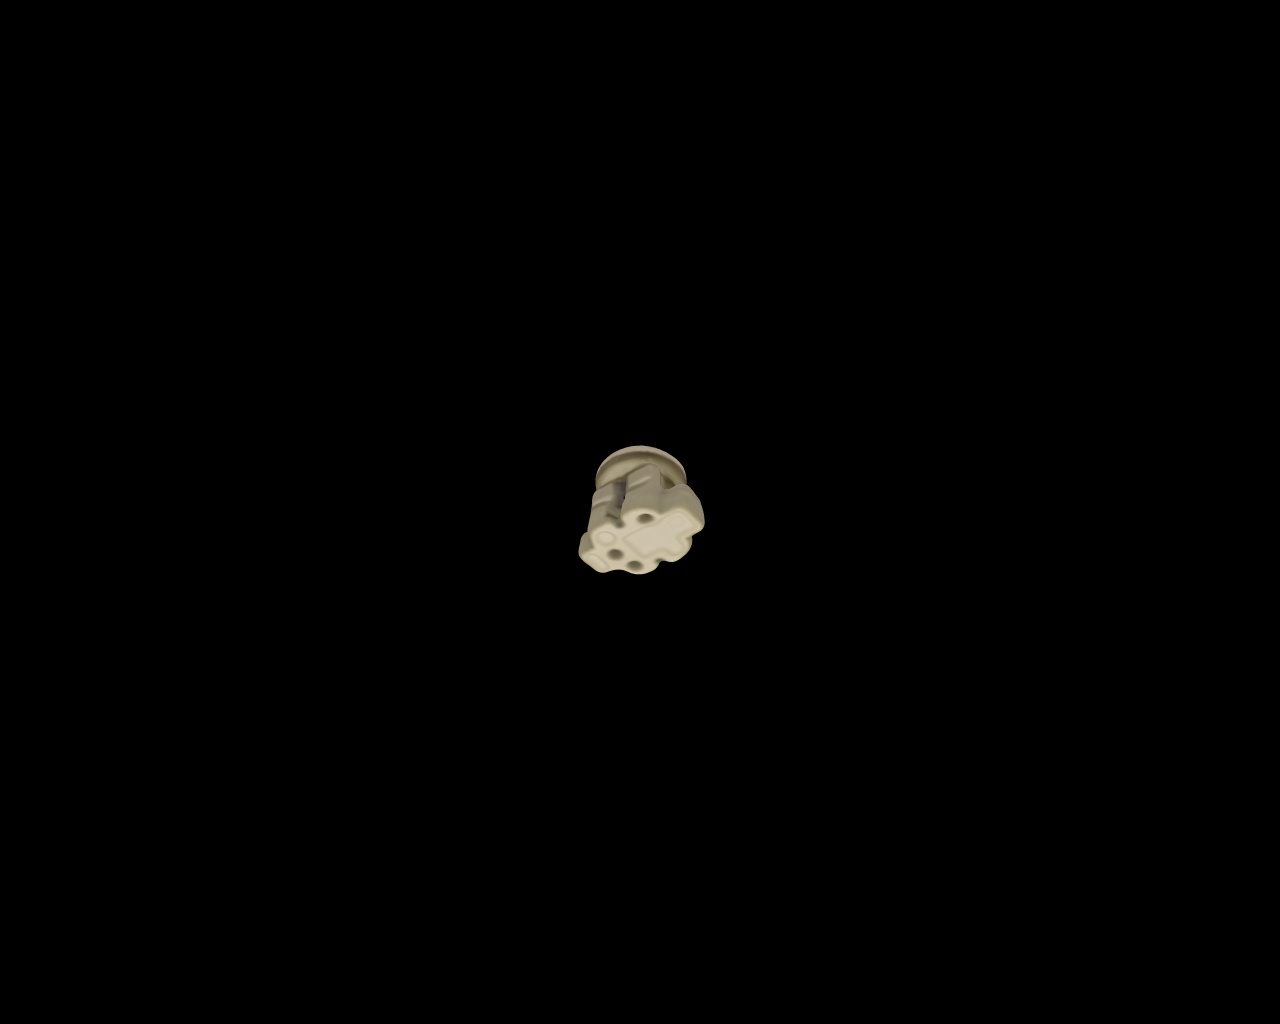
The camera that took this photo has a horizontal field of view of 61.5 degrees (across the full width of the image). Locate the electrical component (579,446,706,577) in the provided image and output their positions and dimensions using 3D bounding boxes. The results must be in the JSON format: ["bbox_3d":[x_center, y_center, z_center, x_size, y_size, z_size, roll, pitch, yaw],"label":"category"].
[{"bbox_3d":[0.001,-0.003,0.650,0.078,0.057,0.058,-26,-49,25],"label":"electrical component"}]
